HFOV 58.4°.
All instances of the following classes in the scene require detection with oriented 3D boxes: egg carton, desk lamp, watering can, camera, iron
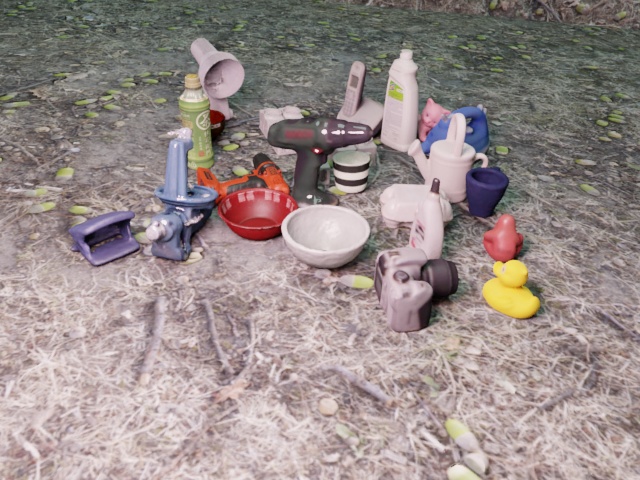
[{"bbox_3d":[0.203,-0.069,1.215,0.150,0.069,0.107,1,34,-2],"label":"egg carton"},{"bbox_3d":[-0.299,-0.436,1.585,0.118,0.214,0.202,-19,40,-28],"label":"desk lamp"},{"bbox_3d":[0.289,-0.188,1.286,0.173,0.194,0.100,-9,36,-16],"label":"watering can"},{"bbox_3d":[0.170,0.071,0.979,0.137,0.101,0.143,-3,35,-9],"label":"camera"},{"bbox_3d":[0.374,-0.285,1.483,0.259,0.141,0.118,-27,44,-36],"label":"iron"}]

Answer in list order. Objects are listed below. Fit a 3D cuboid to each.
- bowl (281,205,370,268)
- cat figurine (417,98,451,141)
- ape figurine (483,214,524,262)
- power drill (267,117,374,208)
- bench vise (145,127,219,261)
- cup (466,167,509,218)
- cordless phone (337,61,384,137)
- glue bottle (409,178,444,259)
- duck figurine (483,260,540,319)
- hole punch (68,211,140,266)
[{"bbox_3d":[0.010,0.004,1.088,0.167,0.075,0.167,2,34,-1],"label":"bowl"},{"bbox_3d":[0.292,-0.340,1.578,0.067,0.118,0.127,-27,44,-37],"label":"cat figurine"},{"bbox_3d":[0.361,-0.009,1.120,0.077,0.092,0.076,13,35,14],"label":"ape figurine"},{"bbox_3d":[-0.002,-0.167,1.218,0.229,0.208,0.076,15,36,17],"label":"power drill"},{"bbox_3d":[-0.254,-0.084,1.066,0.121,0.220,0.207,0,34,-5],"label":"bench vise"},{"bbox_3d":[0.363,-0.105,1.258,0.091,0.095,0.118,21,38,24],"label":"cup"},{"bbox_3d":[0.119,-0.384,1.568,0.094,0.185,0.147,-24,43,-34],"label":"cordless phone"},{"bbox_3d":[0.206,-0.040,1.081,0.037,0.173,0.078,-12,37,-21],"label":"glue bottle"},{"bbox_3d":[0.337,0.079,0.994,0.078,0.086,0.104,-21,41,-31],"label":"duck figurine"},{"bbox_3d":[-0.409,-0.019,1.073,0.100,0.091,0.109,31,43,35],"label":"hole punch"}]
